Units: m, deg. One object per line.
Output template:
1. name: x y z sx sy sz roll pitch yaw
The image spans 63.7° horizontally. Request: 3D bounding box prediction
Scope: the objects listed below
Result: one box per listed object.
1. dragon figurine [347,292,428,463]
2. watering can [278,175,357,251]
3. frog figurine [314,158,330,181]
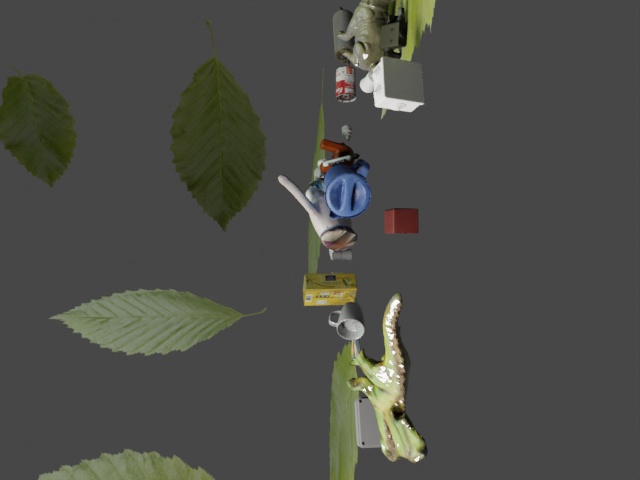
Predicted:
1. dragon figurine: 0.160 0.314 1.034 0.400 0.123 0.248 95 155 -46
2. watering can: 0.005 -0.083 1.650 0.103 0.345 0.229 -38 57 24
3. frog figurine: 0.025 -0.261 2.029 0.162 0.123 0.134 -123 13 -58
